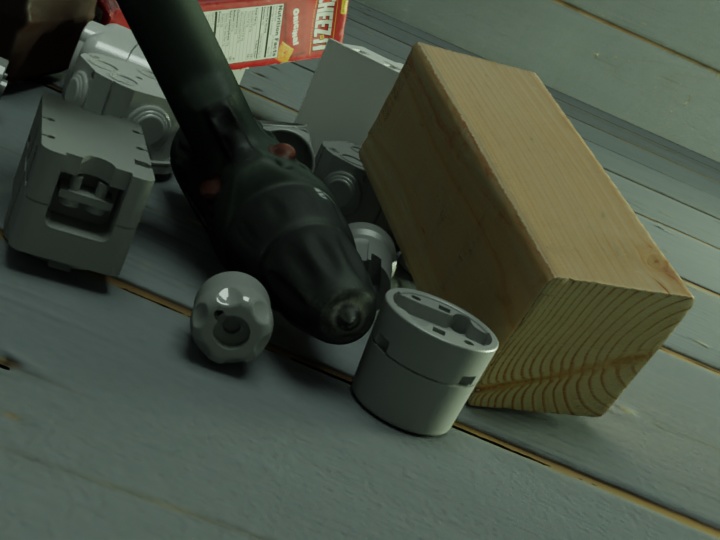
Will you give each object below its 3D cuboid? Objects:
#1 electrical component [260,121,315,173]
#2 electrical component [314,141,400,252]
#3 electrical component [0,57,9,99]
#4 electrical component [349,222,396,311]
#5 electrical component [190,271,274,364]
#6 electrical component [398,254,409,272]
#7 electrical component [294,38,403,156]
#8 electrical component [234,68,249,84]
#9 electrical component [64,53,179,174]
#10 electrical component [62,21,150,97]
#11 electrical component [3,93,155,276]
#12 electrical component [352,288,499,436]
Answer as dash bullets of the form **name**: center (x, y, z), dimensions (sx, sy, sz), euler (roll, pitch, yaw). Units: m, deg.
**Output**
- **electrical component**: center (-0.074, -0.074, 0.696), dimensions (0.079, 0.044, 0.077), euler (2, 11, -13)
- **electrical component**: center (-0.001, -0.048, 0.712), dimensions (0.080, 0.051, 0.080), euler (22, 17, -7)
- **electrical component**: center (-0.237, -0.117, 0.619), dimensions (0.065, 0.044, 0.044), euler (23, 16, -22)
- **electrical component**: center (0.000, 0.000, 0.590), dimensions (0.040, 0.040, 0.046), euler (22, 22, -8)
- **electrical component**: center (-0.056, 0.016, 0.472), dimensions (0.035, 0.035, 0.061), euler (20, 15, -12)
- **electrical component**: center (0.060, -0.016, 0.705), dimensions (0.055, 0.047, 0.055), euler (22, 17, -7)
- **electrical component**: center (0.047, -0.076, 0.767), dimensions (0.186, 0.105, 0.060), euler (30, 18, 17)
- **electrical component**: center (-0.125, -0.196, 0.966), dimensions (0.081, 0.063, 0.042), euler (31, 19, 23)
- **electrical component**: center (-0.144, -0.095, 0.659), dimensions (0.080, 0.051, 0.080), euler (22, 17, -7)
- **electrical component**: center (-0.167, -0.134, 0.741), dimensions (0.059, 0.053, 0.095), euler (21, 17, -11)
- **electrical component**: center (-0.131, -0.037, 0.495), dimensions (0.050, 0.055, 0.089), euler (17, 18, -22)
- **electrical component**: center (0.028, 0.042, 0.486), dimensions (0.055, 0.047, 0.055), euler (22, 17, -7)
